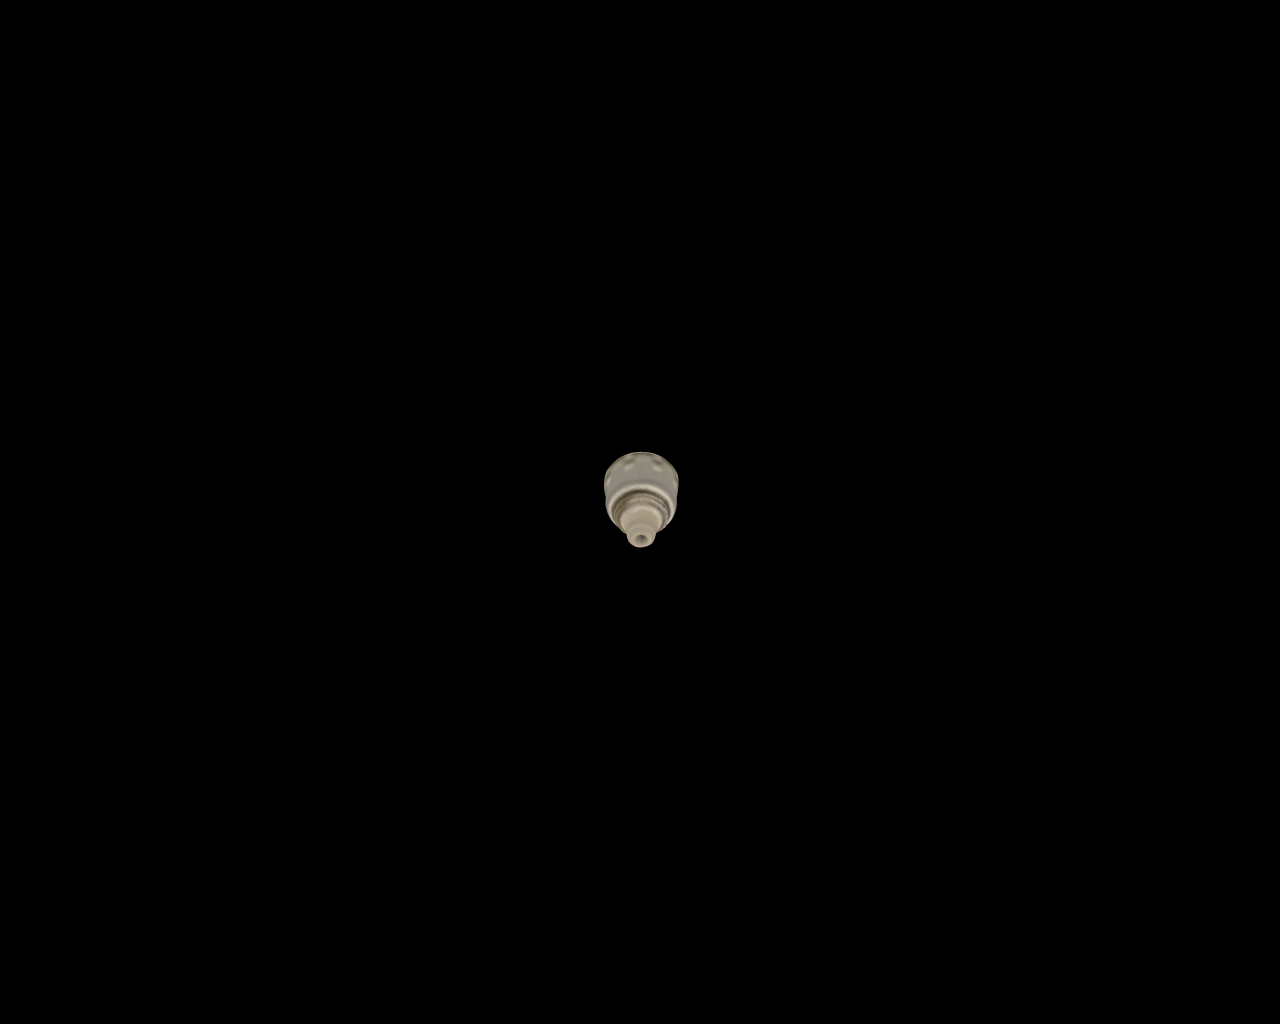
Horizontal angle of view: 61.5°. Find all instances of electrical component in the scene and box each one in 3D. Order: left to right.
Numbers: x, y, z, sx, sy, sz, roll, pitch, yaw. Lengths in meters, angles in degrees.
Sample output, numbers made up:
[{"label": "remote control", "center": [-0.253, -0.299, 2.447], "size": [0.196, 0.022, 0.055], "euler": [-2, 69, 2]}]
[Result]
[{"label": "electrical component", "center": [0.001, -0.003, 0.650], "size": [0.048, 0.048, 0.062], "euler": [0, 40, 0]}]
